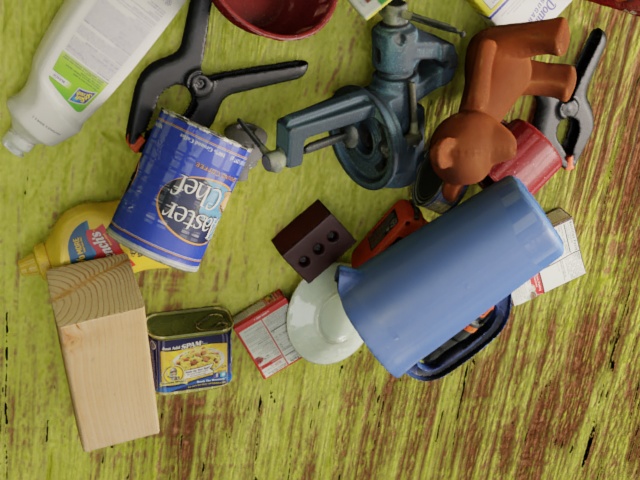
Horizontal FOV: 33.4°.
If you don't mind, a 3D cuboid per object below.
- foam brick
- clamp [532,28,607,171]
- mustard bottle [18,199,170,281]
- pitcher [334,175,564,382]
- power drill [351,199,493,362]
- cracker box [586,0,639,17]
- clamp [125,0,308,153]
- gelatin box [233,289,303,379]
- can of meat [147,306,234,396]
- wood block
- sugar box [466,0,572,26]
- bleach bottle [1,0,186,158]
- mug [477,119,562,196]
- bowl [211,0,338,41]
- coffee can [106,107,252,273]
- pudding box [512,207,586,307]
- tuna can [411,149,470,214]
[{"bbox_3d":[-0.008,0.002,1.246,0.078,0.051,0.053,-42,119,3],"label":"foam brick"},{"bbox_3d":[0.299,-0.170,1.281,0.120,0.039,0.171,-20,120,-2],"label":"clamp"},{"bbox_3d":[-0.234,0.003,1.167,0.191,0.058,0.096,-17,119,-10],"label":"mustard bottle"},{"bbox_3d":[0.150,0.044,1.195,0.243,0.145,0.149,-34,157,8],"label":"pitcher"},{"bbox_3d":[0.132,0.050,1.299,0.187,0.057,0.185,32,109,-22],"label":"power drill"},{"bbox_3d":[0.291,-0.350,1.127,0.072,0.164,0.213,-35,119,-4],"label":"cracker box"},{"bbox_3d":[-0.122,-0.168,1.141,0.164,0.036,0.210,37,94,-27],"label":"clamp"},{"bbox_3d":[-0.058,0.115,1.292,0.073,0.030,0.089,-31,119,-5],"label":"gelatin box"},{"bbox_3d":[-0.152,0.131,1.253,0.102,0.057,0.084,-6,117,-15],"label":"can of meat"},{"bbox_3d":[-0.236,0.126,1.170,0.090,0.090,0.206,-12,134,-15],"label":"wood block"},{"bbox_3d":[0.197,-0.300,1.185,0.093,0.048,0.176,-46,122,6],"label":"sugar box"},{"bbox_3d":[-0.241,-0.191,1.078,0.102,0.068,0.251,37,100,-27],"label":"bleach bottle"},{"bbox_3d":[0.223,-0.098,1.266,0.081,0.093,0.117,-44,92,-2],"label":"mug"},{"bbox_3d":[-0.062,-0.268,1.081,0.161,0.055,0.162,10,72,-31],"label":"bowl"},{"bbox_3d":[-0.144,-0.051,1.092,0.102,0.103,0.140,23,94,-26],"label":"coffee can"},{"bbox_3d":[0.275,0.023,1.359,0.113,0.039,0.090,-25,118,-8],"label":"pudding box"},{"bbox_3d":[0.143,-0.074,1.242,0.033,0.086,0.086,21,105,-20],"label":"tuna can"}]
